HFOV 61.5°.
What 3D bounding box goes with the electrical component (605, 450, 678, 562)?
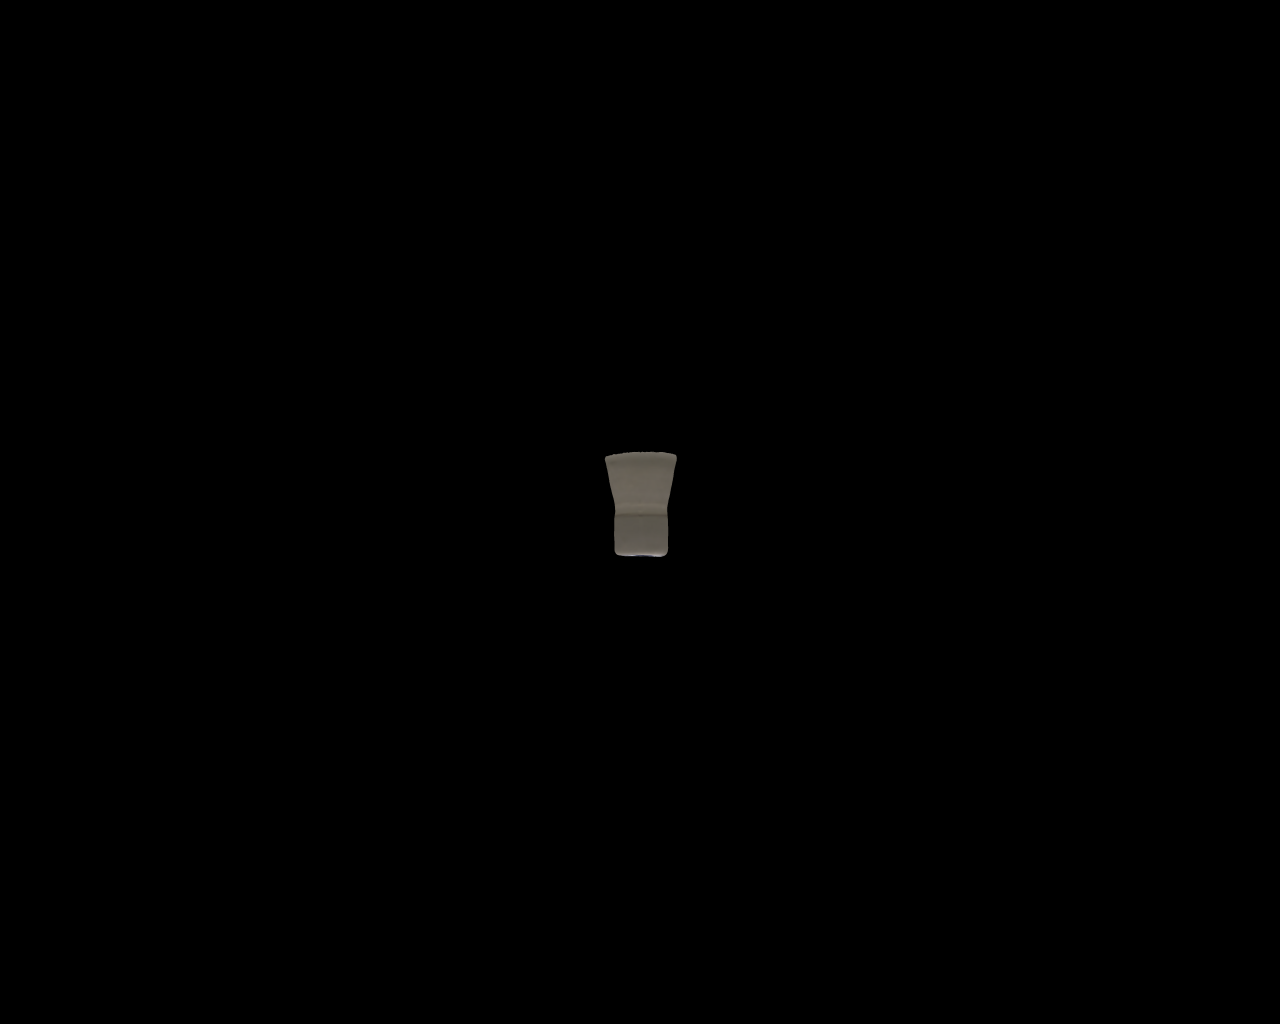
[{"bbox_3d":[0.001,-0.003,0.650,0.044,0.065,0.044,0,-3,0],"label":"electrical component"}]
